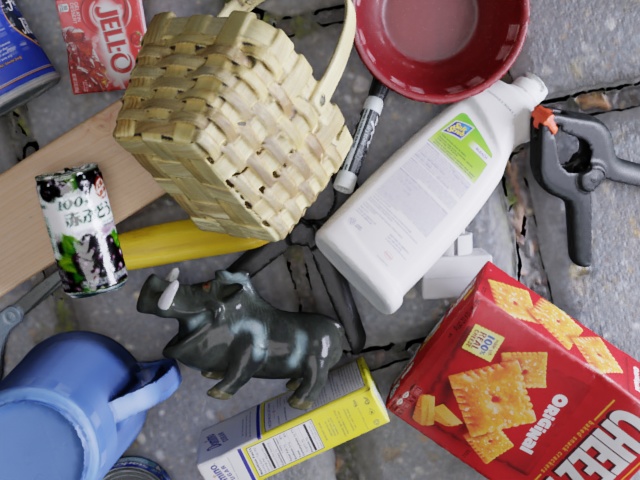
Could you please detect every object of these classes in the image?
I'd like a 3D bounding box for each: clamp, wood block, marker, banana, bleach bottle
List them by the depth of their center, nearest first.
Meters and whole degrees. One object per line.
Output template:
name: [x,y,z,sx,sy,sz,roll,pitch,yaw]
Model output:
wood block: [-0.236,-0.036,0.956,0.206,0.090,0.091,-32,99,2]
bleach bottle: [0.116,-0.054,0.963,0.250,0.068,0.102,-43,85,-10]
banana: [-0.128,0.004,0.972,0.198,0.069,0.037,-11,107,9]
marker: [0.040,-0.100,0.973,0.020,0.020,0.121,22,75,-6]
clamp: [0.240,-0.052,0.981,0.171,0.039,0.120,35,94,-27]
clamp: [-0.007,0.001,0.998,0.164,0.036,0.210,21,98,-5]

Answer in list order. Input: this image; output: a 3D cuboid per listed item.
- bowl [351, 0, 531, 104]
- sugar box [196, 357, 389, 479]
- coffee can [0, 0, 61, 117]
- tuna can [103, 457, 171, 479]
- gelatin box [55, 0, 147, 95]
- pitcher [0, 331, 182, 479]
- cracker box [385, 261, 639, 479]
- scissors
bowl: [0.104,-0.204,0.960,0.162,0.055,0.162,0,99,-2]
sugar box: [-0.027,0.175,0.998,0.176,0.093,0.048,-27,101,3]
coffee can: [-0.305,-0.176,0.923,0.103,0.103,0.140,-29,99,2]
tuna can: [-0.183,0.255,1.034,0.086,0.034,0.086,0,99,-2]
gelatin box: [-0.191,-0.179,0.954,0.073,0.030,0.089,-7,114,-3]
pitcher: [-0.215,0.154,0.911,0.145,0.243,0.149,27,91,-4]
cracker box: [0.190,0.146,0.969,0.213,0.072,0.164,35,123,2]
scissors: [-0.289,0.092,1.011,0.202,0.016,0.096,-23,98,3]
